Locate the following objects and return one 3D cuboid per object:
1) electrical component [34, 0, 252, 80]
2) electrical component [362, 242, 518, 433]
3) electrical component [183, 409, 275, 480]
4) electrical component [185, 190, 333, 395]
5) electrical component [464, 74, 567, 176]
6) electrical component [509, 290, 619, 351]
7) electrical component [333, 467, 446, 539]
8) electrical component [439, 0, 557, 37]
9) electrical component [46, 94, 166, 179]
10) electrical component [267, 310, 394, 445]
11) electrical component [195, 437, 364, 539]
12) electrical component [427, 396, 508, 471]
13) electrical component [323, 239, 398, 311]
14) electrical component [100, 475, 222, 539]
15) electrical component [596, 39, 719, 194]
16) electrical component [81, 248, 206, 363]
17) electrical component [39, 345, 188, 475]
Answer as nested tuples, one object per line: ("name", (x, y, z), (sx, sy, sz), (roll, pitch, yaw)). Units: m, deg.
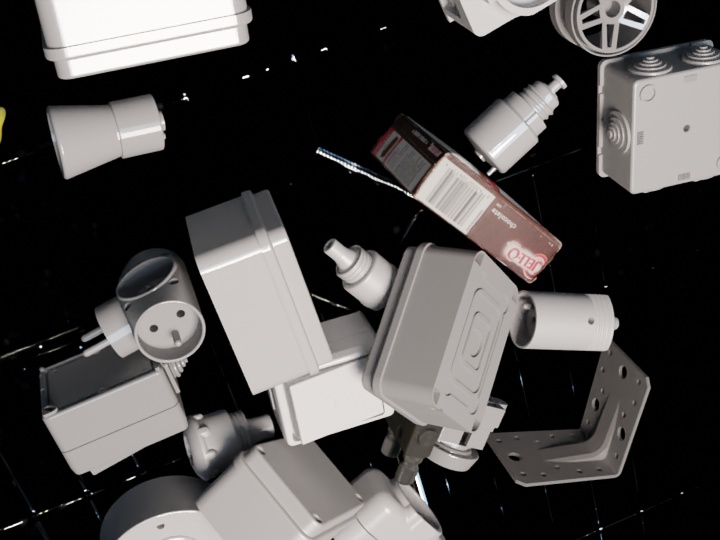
("electrical component", (-0.123, -0.151, 0.598), (0.113, 0.078, 0.057), (-14, 117, -12))
("electrical component", (0.056, 0.046, 0.734), (0.078, 0.057, 0.113), (40, 63, -50))
("electrical component", (-0.093, 0.120, 0.768), (0.062, 0.048, 0.048), (-15, 120, -19))
("electrical component", (-0.065, 0.013, 0.702), (0.057, 0.078, 0.113), (-21, 121, -4))
("electrical component", (0.106, -0.100, 0.723), (0.078, 0.040, 0.040), (-43, 121, 6))
("electrical component", (0.158, 0.039, 0.811), (0.081, 0.043, 0.043), (3, 115, -20))
("electrical component", (0.024, 0.202, 0.843), (0.059, 0.053, 0.095), (-41, 121, 5))
("electrical component", (0.123, -0.235, 0.648), (0.186, 0.060, 0.105), (-31, 122, -1))
("electrical component", (-0.150, -0.083, 0.646), (0.065, 0.044, 0.044), (-15, 120, -17))
("electrical component", (-0.017, 0.076, 0.760), (0.096, 0.061, 0.061), (-16, 120, -11))
("electrical component", (-0.053, 0.163, 0.756), (0.057, 0.078, 0.113), (-45, 166, 10))
("electrical component", (0.075, 0.120, 0.824), (0.066, 0.048, 0.055), (17, 102, -26))
("electrical component", (0.000, 0.000, 0.743), (0.061, 0.035, 0.035), (39, 99, -28))
("electrical component", (-0.138, 0.200, 0.783), (0.108, 0.060, 0.108), (-8, 118, -15))
("electrical component", (0.217, -0.106, 0.753), (0.100, 0.048, 0.099), (-13, 119, -12))
("electrical component", (-0.142, 0.030, 0.684), (0.079, 0.077, 0.044), (-29, 121, -3))
("electrical component", (-0.157, 0.086, 0.717), (0.096, 0.061, 0.061), (-23, 121, -7))
